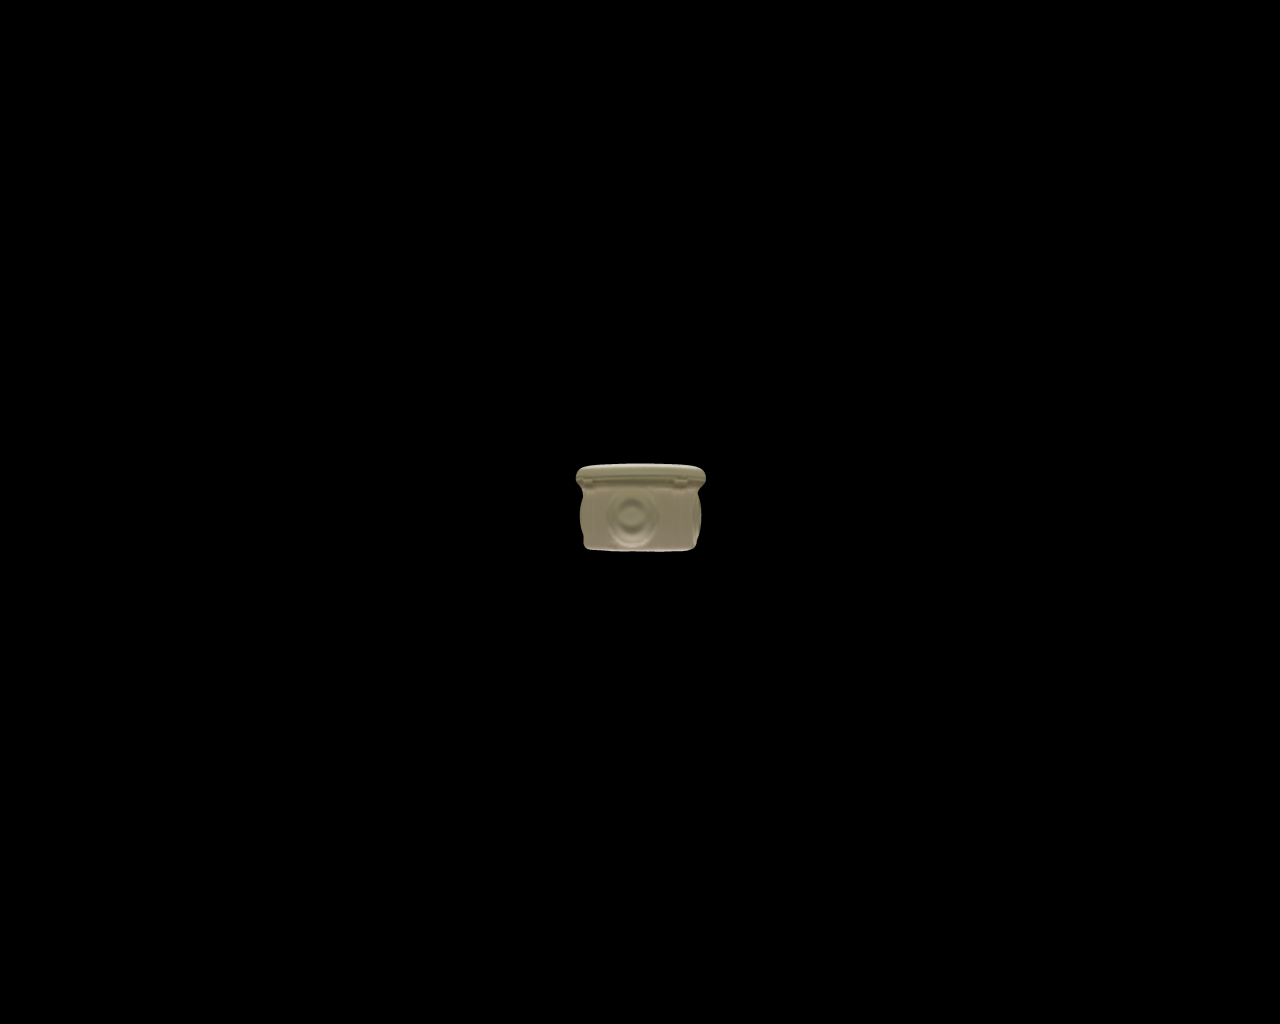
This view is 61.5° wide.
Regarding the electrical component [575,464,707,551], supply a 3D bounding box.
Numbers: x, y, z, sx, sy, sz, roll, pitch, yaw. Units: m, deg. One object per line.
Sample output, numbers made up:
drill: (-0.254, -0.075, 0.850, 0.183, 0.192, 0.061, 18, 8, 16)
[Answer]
electrical component: (0.001, -0.003, 0.650, 0.080, 0.051, 0.080, 0, 0, 0)
